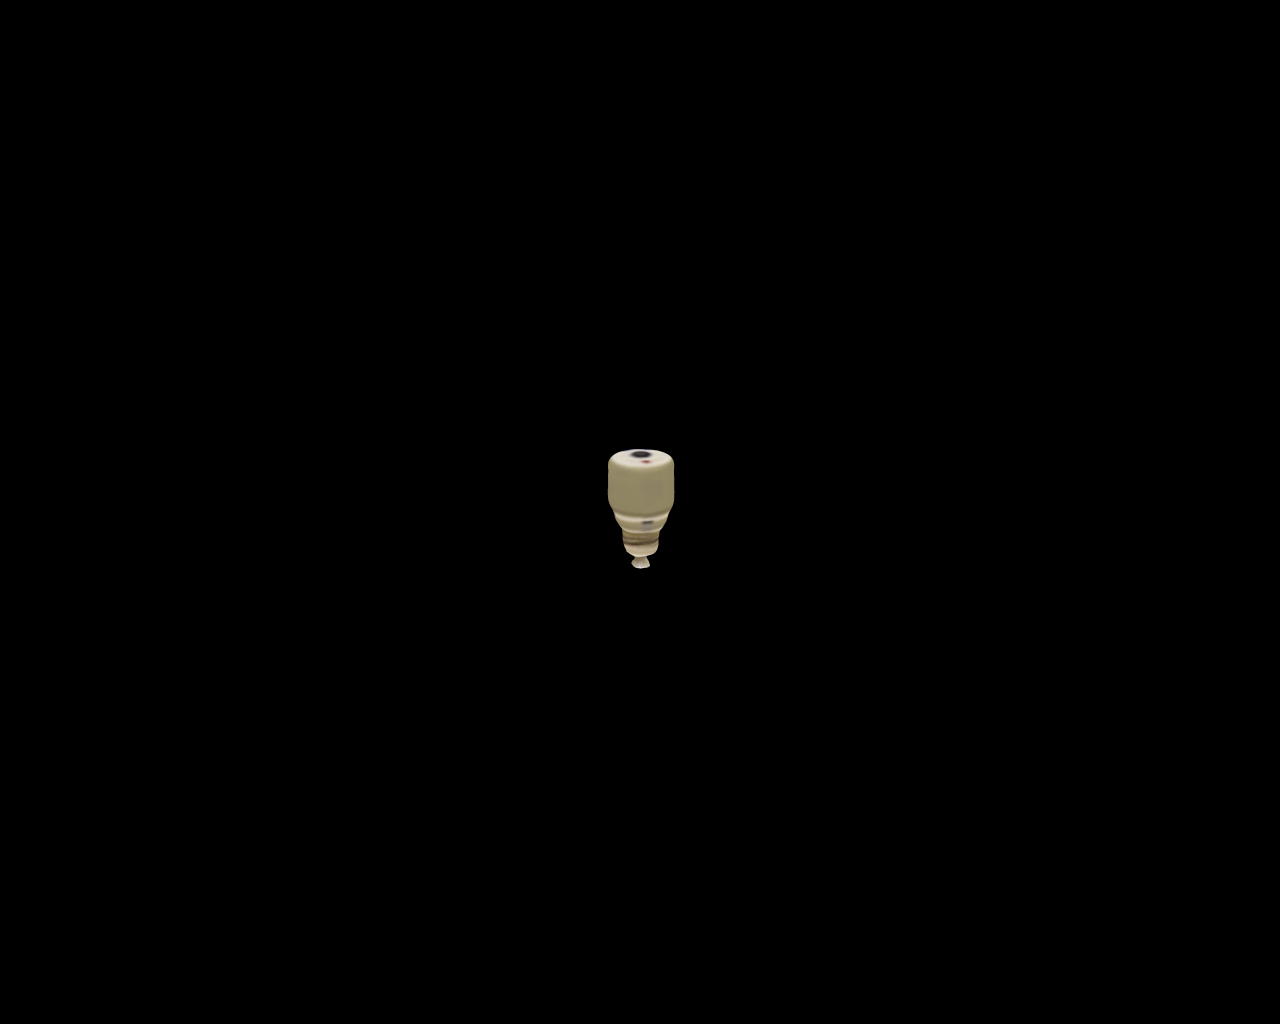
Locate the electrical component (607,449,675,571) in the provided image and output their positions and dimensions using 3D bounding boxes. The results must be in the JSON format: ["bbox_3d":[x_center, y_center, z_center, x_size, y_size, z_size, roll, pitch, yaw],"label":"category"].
[{"bbox_3d":[0.001,-0.003,0.650,0.040,0.078,0.040,0,21,0],"label":"electrical component"}]
